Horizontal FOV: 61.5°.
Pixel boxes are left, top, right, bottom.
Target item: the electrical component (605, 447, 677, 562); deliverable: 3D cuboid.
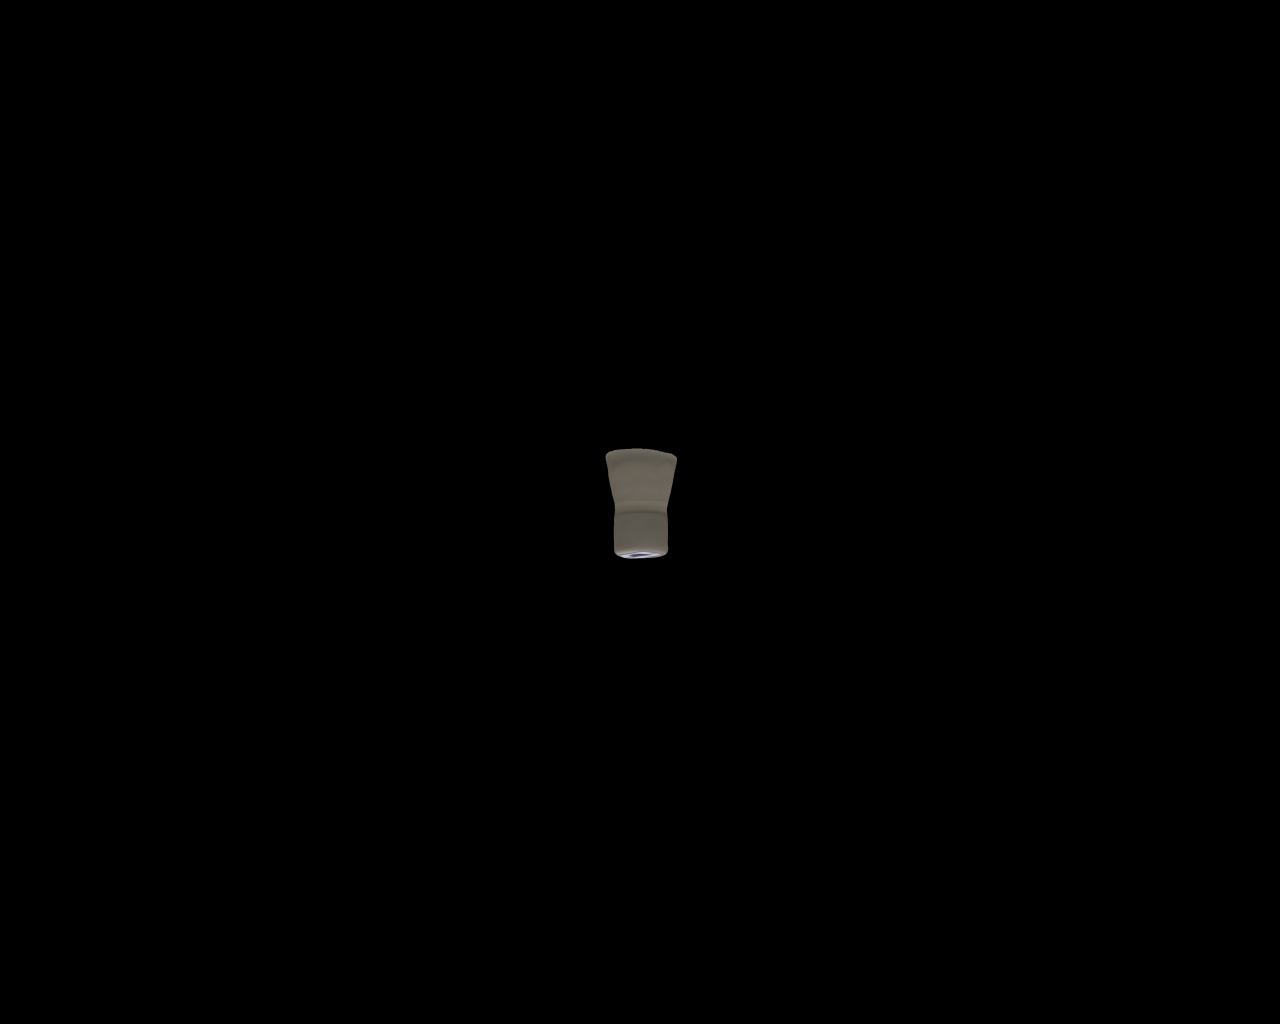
[{"bbox_3d":[0.001,-0.003,0.650,0.044,0.065,0.044,0,-11,0],"label":"electrical component"}]
